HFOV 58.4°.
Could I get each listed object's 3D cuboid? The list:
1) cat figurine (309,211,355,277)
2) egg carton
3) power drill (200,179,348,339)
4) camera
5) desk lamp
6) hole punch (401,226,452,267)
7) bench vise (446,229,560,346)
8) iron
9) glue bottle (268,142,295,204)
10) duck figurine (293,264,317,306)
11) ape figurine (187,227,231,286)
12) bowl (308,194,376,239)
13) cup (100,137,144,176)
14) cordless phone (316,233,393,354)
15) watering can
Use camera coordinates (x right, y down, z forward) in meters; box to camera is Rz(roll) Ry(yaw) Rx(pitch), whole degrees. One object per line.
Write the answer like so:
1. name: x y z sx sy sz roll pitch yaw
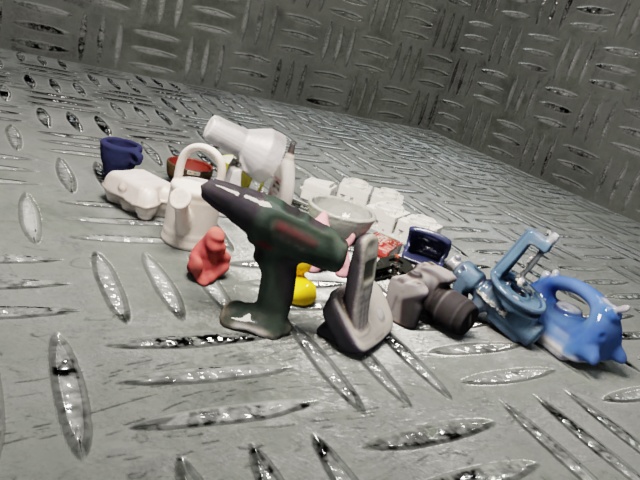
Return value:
1. cat figurine: 0.010 0.004 1.134 0.128 0.118 0.067 8 21 -20
2. egg carton: -0.372 -0.097 1.185 0.150 0.069 0.107 26 22 25
3. power drill: -0.082 0.033 0.851 0.229 0.208 0.075 14 20 -4
4. camera: 0.209 0.108 1.034 0.144 0.101 0.136 -6 29 -46
5. desk lamp: -0.194 -0.162 1.282 0.204 0.213 0.117 7 21 -22
6. hole punch: 0.252 0.009 1.344 0.108 0.091 0.101 21 20 13
7. bench vise: 0.340 0.066 1.069 0.207 0.220 0.122 20 20 12
8. iron: 0.476 0.132 1.112 0.119 0.141 0.257 5 23 -28
9. glue bottle: -0.087 -0.159 1.413 0.037 0.173 0.077 -1 25 -38
10. duck figurine: -0.038 0.058 1.001 0.078 0.086 0.104 3 23 -31
11. ape figurine: -0.186 0.022 0.975 0.078 0.092 0.076 4 23 -30
12. bowl: 0.045 -0.045 1.356 0.167 0.075 0.167 14 20 -5
13. cup: -0.443 -0.172 1.291 0.117 0.095 0.092 26 22 27
14. cordless phone: 0.076 0.073 0.899 0.094 0.185 0.148 24 21 22
15. watering can: -0.231 -0.082 1.068 0.101 0.194 0.172 9 21 -18
